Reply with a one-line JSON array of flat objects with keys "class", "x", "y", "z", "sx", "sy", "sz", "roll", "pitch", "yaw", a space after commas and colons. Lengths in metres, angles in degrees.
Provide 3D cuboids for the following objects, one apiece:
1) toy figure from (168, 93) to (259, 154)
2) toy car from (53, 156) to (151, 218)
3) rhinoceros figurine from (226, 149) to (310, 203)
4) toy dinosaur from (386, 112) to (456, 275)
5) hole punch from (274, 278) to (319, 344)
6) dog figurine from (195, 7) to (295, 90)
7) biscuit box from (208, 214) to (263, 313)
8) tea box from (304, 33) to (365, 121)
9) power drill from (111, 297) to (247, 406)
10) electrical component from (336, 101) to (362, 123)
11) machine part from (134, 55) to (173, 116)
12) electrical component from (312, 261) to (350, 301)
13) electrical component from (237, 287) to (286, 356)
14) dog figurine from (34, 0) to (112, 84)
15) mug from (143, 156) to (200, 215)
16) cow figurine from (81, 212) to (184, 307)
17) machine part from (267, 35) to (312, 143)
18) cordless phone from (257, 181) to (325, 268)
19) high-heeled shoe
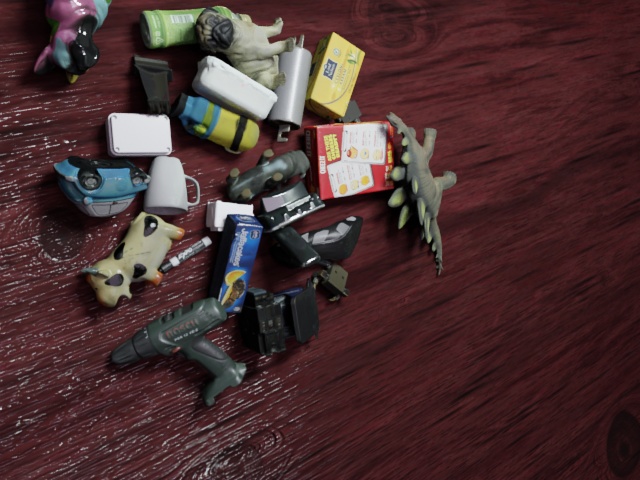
[{"class": "toy figure", "x": -0.211, "y": -0.235, "z": 1.095, "sx": 0.180, "sy": 0.089, "sz": 0.082, "roll": 25, "pitch": 86, "yaw": -30}, {"class": "toy car", "x": -0.402, "y": -0.095, "z": 0.990, "sx": 0.161, "sy": 0.109, "sz": 0.102, "roll": -5, "pitch": 117, "yaw": -41}, {"class": "rhinoceros figurine", "x": -0.109, "y": -0.135, "z": 1.148, "sx": 0.190, "sy": 0.112, "sz": 0.073, "roll": -29, "pitch": 77, "yaw": -13}, {"class": "toy dinosaur", "x": 0.252, "y": -0.111, "z": 1.335, "sx": 0.198, "sy": 0.105, "sz": 0.470, "roll": -58, "pitch": 132, "yaw": -29}, {"class": "hole punch", "x": -0.061, "y": 0.166, "z": 1.202, "sx": 0.116, "sy": 0.092, "sz": 0.142, "roll": -18, "pitch": 99, "yaw": -62}, {"class": "dog figurine", "x": -0.169, "y": -0.373, "z": 1.085, "sx": 0.190, "sy": 0.121, "sz": 0.172, "roll": -6, "pitch": 133, "yaw": -28}, {"class": "biscuit box", "x": -0.175, "y": 0.048, "z": 1.097, "sx": 0.059, "sy": 0.063, "sz": 0.202, "roll": 5, "pitch": 112, "yaw": -30}, {"class": "tea box", "x": 0.027, "y": -0.374, "z": 1.242, "sx": 0.098, "sy": 0.068, "sz": 0.169, "roll": 22, "pitch": 81, "yaw": -29}, {"class": "power drill", "x": -0.263, "y": 0.232, "z": 1.072, "sx": 0.232, "sy": 0.086, "sz": 0.207, "roll": -35, "pitch": 108, "yaw": -2}, {"class": "electrical component", "x": 0.065, "y": -0.303, "z": 1.292, "sx": 0.063, "sy": 0.021, "sz": 0.094, "roll": -35, "pitch": 108, "yaw": -24}, {"class": "machine part", "x": -0.318, "y": -0.300, "z": 1.035, "sx": 0.084, "sy": 0.039, "sz": 0.139, "roll": 7, "pitch": 55, "yaw": -36}, {"class": "electrical component", "x": 0.026, "y": 0.097, "z": 1.267, "sx": 0.102, "sy": 0.045, "sz": 0.078, "roll": 35, "pitch": 46, "yaw": -29}, {"class": "electrical component", "x": -0.128, "y": 0.169, "z": 1.137, "sx": 0.058, "sy": 0.115, "sz": 0.134, "roll": -12, "pitch": 97, "yaw": -33}, {"class": "dog figurine", "x": -0.451, "y": -0.394, "z": 0.946, "sx": 0.219, "sy": 0.192, "sz": 0.108, "roll": -64, "pitch": 159, "yaw": 13}, {"class": "mug", "x": -0.291, "y": -0.108, "z": 1.058, "sx": 0.109, "sy": 0.081, "sz": 0.107, "roll": 0, "pitch": 83, "yaw": -25}, {"class": "cow figurine", "x": -0.360, "y": 0.037, "z": 1.018, "sx": 0.127, "sy": 0.086, "sz": 0.195, "roll": 33, "pitch": 73, "yaw": -26}, {"class": "machine part", "x": -0.067, "y": -0.333, "z": 1.184, "sx": 0.079, "sy": 0.079, "sz": 0.243, "roll": 10, "pitch": 87, "yaw": -30}, {"class": "cordless phone", "x": -0.036, "y": -0.028, "z": 1.146, "sx": 0.146, "sy": 0.184, "sz": 0.088, "roll": -26, "pitch": 146, "yaw": -26}, {"class": "high-heeled shoe", "x": -0.003, "y": -0.004, "z": 1.253, "sx": 0.249, "sy": 0.145, "sz": 0.086, "roll": -45, "pitch": 144, "yaw": -51}]
